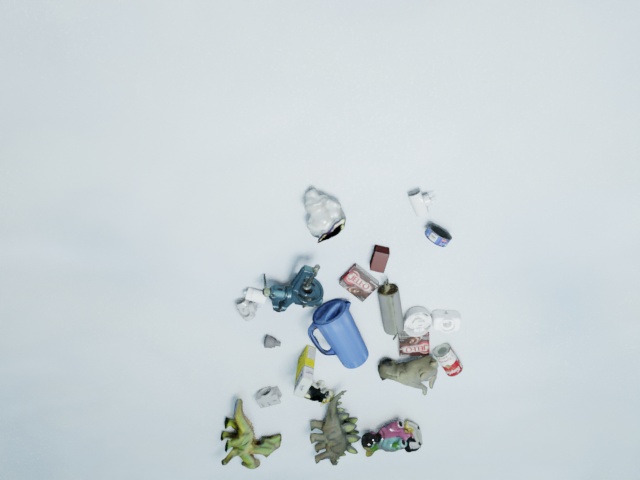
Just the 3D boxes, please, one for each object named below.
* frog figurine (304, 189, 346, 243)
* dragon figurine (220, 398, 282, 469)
[{"bbox_3d":[0.005,-0.084,1.676,0.135,0.123,0.161,-47,67,30],"label":"frog figurine"},{"bbox_3d":[-0.275,0.809,2.115,0.242,0.125,0.402,10,119,-19],"label":"dragon figurine"}]
